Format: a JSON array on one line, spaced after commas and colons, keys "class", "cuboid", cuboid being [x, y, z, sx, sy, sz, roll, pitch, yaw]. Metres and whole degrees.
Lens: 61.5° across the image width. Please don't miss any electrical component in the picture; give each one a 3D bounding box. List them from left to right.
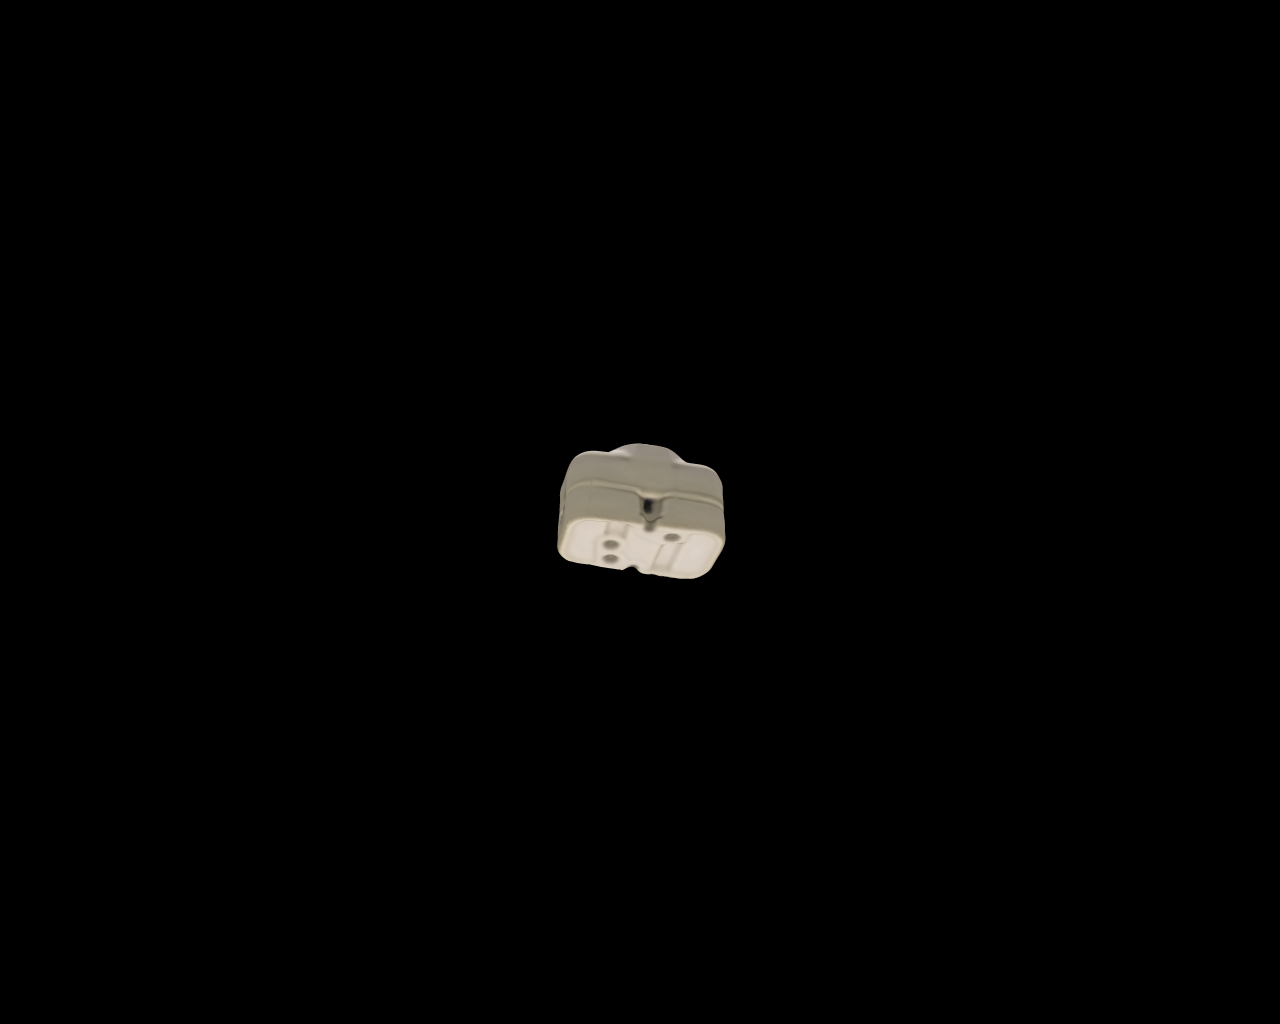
[{"class": "electrical component", "cuboid": [0.001, -0.003, 0.650, 0.095, 0.059, 0.053, 8, -36, -11]}]
